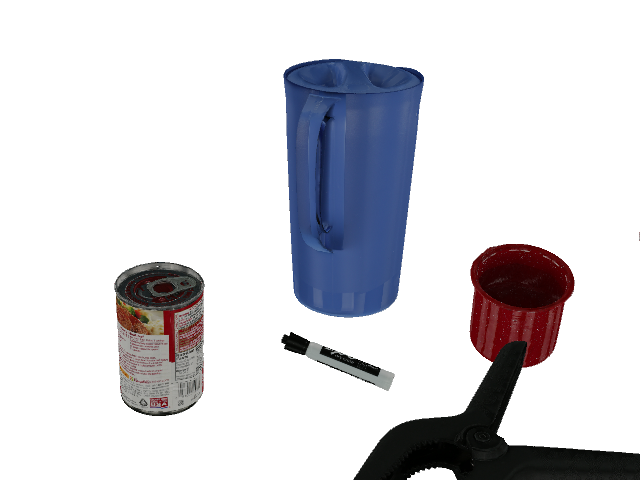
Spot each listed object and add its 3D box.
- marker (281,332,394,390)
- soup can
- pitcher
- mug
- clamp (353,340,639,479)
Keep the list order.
[{"bbox_3d":[0.017,0.123,1.093,0.121,0.020,0.020,22,2,6],"label":"marker"},{"bbox_3d":[-0.125,0.077,0.836,0.068,0.102,0.068,2,28,-1],"label":"soup can"},{"bbox_3d":[0.024,-0.048,1.044,0.149,0.243,0.145,-8,24,-21],"label":"pitcher"},{"bbox_3d":[0.178,0.056,0.994,0.093,0.081,0.117,-12,41,-14],"label":"mug"},{"bbox_3d":[0.102,0.133,0.693,0.209,0.036,0.165,-13,31,-20],"label":"clamp"}]
